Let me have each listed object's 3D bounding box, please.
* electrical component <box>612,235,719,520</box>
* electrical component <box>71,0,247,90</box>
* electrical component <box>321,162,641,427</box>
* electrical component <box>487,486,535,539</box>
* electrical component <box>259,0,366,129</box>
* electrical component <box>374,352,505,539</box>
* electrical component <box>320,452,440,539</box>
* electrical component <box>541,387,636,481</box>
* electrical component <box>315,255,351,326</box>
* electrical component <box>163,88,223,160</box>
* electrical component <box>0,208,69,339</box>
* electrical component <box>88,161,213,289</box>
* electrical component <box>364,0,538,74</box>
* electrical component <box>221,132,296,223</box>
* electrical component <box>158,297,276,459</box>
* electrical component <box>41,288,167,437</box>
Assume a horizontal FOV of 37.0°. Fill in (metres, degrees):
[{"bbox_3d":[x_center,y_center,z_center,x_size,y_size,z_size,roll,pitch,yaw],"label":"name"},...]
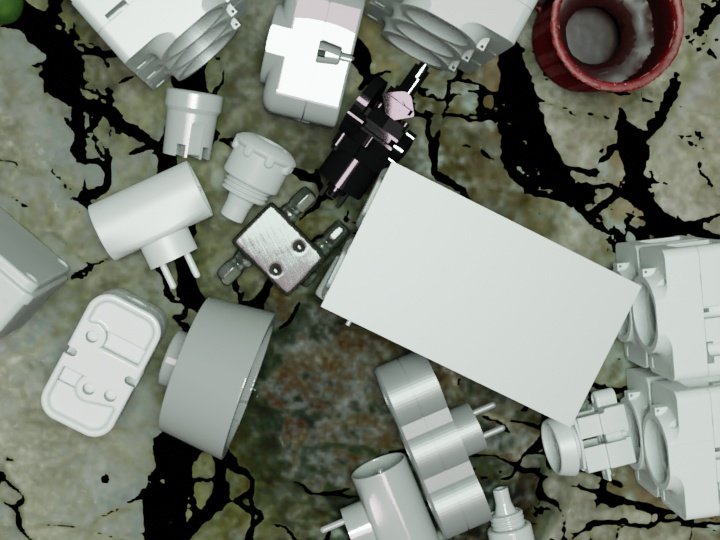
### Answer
[{"bbox_3d":[0.229,0.073,0.775,0.060,0.105,0.186,-7,95,-4],"label":"electrical component"},{"bbox_3d":[-0.124,-0.171,0.704,0.089,0.150,0.061,-41,95,-1],"label":"electrical component"},{"bbox_3d":[0.079,0.015,0.737,0.186,0.060,0.105,26,92,-5],"label":"electrical component"},{"bbox_3d":[0.112,0.194,0.810,0.035,0.035,0.061,-13,93,-4],"label":"electrical component"},{"bbox_3d":[-0.036,-0.153,0.761,0.059,0.054,0.095,13,93,-5],"label":"electrical component"},{"bbox_3d":[0.070,0.121,0.792,0.074,0.052,0.138,-23,97,-3],"label":"electrical component"},{"bbox_3d":[0.011,0.186,0.796,0.079,0.044,0.077,-22,96,-3],"label":"electrical component"},{"bbox_3d":[0.169,0.126,0.804,0.055,0.048,0.066,-12,90,-9],"label":"electrical component"},{"bbox_3d":[0.000,0.000,0.783,0.040,0.040,0.078,30,91,-6],"label":"electrical component"},{"bbox_3d":[-0.121,-0.104,0.766,0.040,0.040,0.046,9,99,-5],"label":"electrical component"},{"bbox_3d":[-0.264,-0.008,0.727,0.109,0.108,0.056,42,93,-6],"label":"electrical component"},{"bbox_3d":[-0.141,-0.026,0.768,0.077,0.043,0.079,-25,96,-3],"label":"electrical component"},{"bbox_3d":[0.059,-0.181,0.718,0.089,0.150,0.061,28,90,-6],"label":"electrical component"},{"bbox_3d":[-0.078,-0.064,0.770,0.048,0.048,0.062,28,99,-6],"label":"electrical component"},{"bbox_3d":[-0.105,0.071,0.749,0.060,0.108,0.108,20,93,0],"label":"electrical component"},{"bbox_3d":[-0.180,0.063,0.763,0.054,0.059,0.095,28,92,-6],"label":"electrical component"}]
